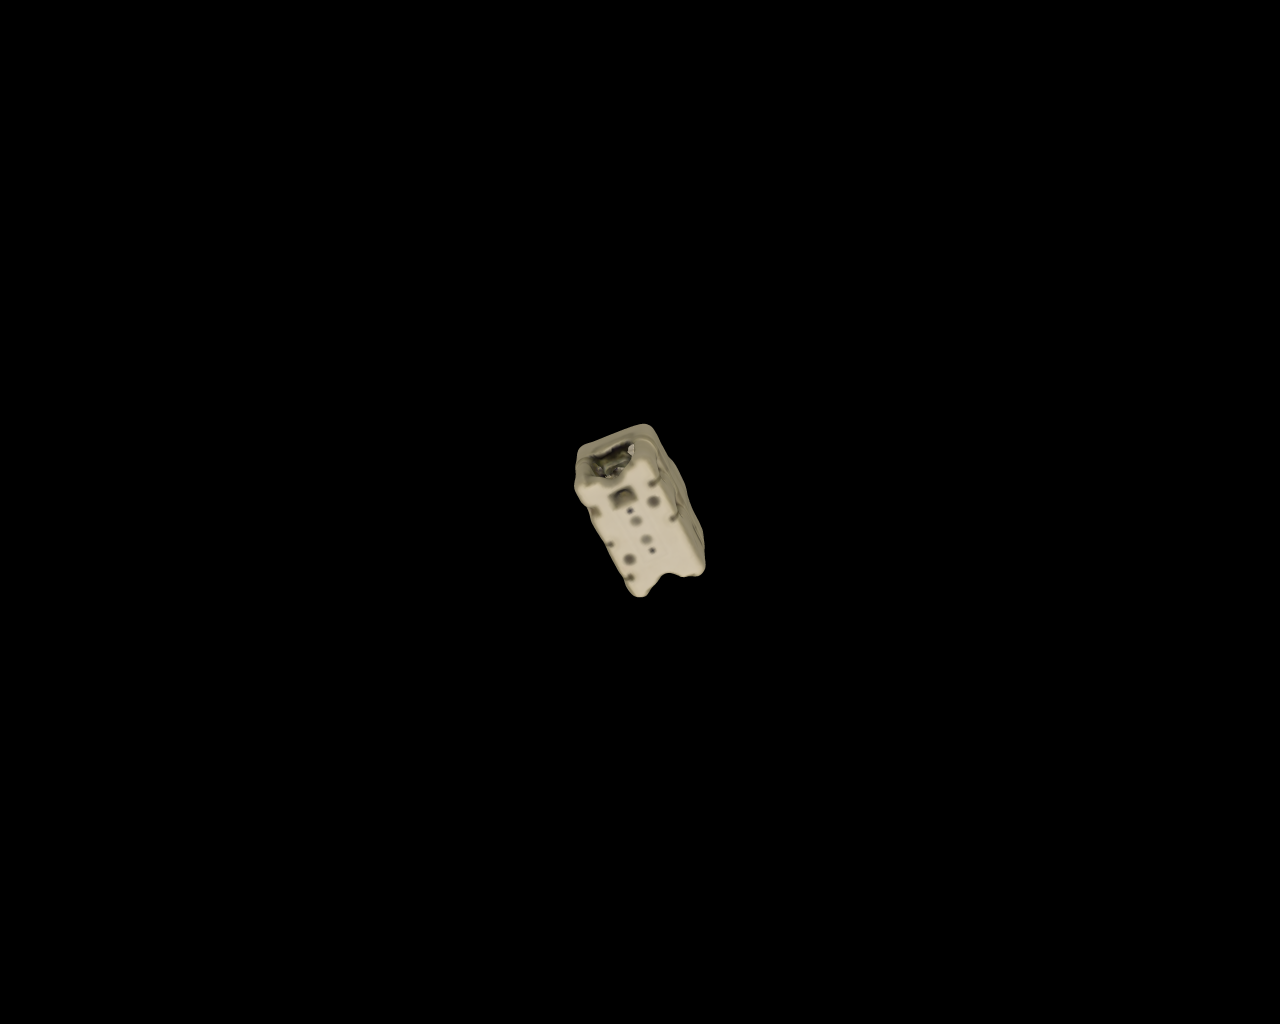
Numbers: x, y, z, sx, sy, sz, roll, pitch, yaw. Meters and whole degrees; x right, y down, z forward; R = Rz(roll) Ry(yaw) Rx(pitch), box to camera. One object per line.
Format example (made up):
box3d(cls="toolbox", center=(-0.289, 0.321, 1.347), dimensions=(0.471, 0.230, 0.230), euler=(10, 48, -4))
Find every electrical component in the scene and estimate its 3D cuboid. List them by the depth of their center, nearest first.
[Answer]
box3d(cls="electrical component", center=(0.001, -0.003, 0.650), dimensions=(0.050, 0.089, 0.056), euler=(-21, 28, 12))
